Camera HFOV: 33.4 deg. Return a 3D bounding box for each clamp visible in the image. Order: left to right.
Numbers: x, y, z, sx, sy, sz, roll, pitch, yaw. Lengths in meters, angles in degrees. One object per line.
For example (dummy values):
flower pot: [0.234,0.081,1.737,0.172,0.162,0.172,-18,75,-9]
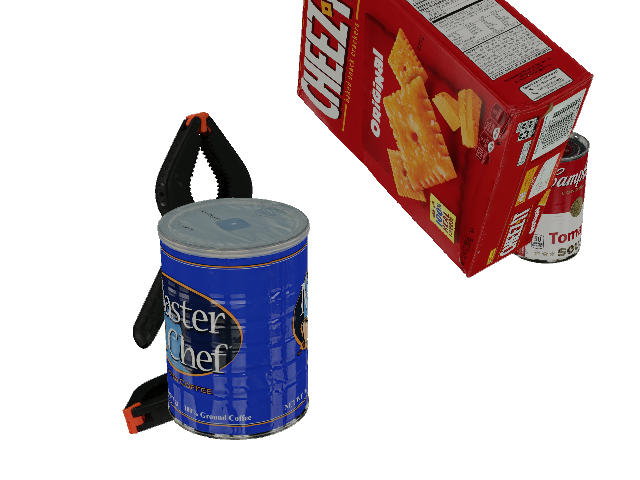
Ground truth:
clamp: [-0.131,0.149,1.119,0.120,0.039,0.171,-10,19,36]
clamp: [-0.093,-0.010,0.975,0.164,0.210,0.036,0,0,-33]

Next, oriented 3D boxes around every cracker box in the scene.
cracker box: [0.070,-0.105,0.733,0.072,0.214,0.164,-28,-31,-24]

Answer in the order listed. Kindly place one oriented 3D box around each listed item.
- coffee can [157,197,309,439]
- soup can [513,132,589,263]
coffee can: [-0.059,0.052,0.745,0.103,0.140,0.103,0,21,0]
soup can: [0.198,-0.039,0.939,0.068,0.102,0.068,-2,28,1]
